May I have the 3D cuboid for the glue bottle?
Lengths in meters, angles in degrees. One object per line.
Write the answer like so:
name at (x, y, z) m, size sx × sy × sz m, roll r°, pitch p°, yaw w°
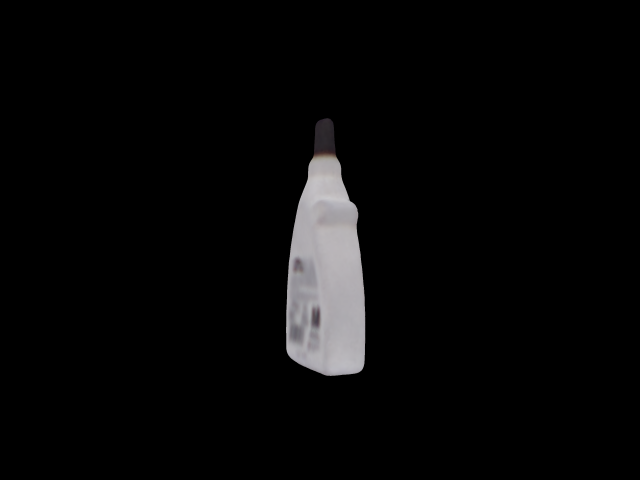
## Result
glue bottle at (0.004, 0.001, 0.400) m, size 0.037 × 0.173 × 0.078 m, roll 0°, pitch 0°, yaw -24°
